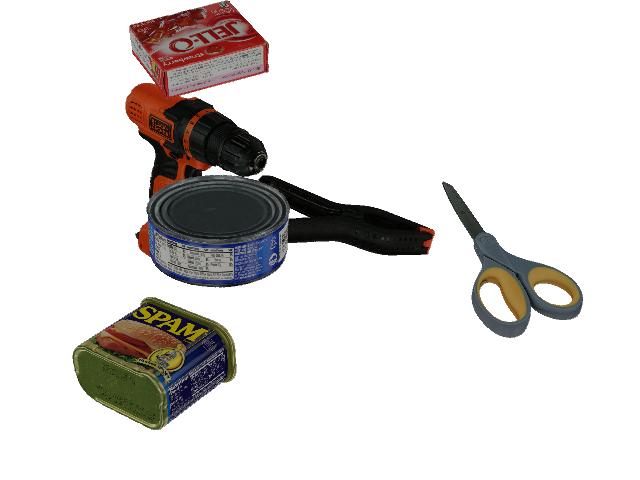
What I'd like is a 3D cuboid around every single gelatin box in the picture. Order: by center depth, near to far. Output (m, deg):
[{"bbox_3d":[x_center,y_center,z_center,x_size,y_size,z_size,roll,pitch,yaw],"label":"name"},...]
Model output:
[{"bbox_3d":[-0.095,-0.151,0.832,0.089,0.030,0.073,-19,46,-20],"label":"gelatin box"}]

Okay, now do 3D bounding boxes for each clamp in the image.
[{"bbox_3d":[0.026,-0.016,1.198,0.210,0.036,0.164,15,21,-5],"label":"clamp"}]

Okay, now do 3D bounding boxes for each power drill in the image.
[{"bbox_3d":[-0.128,-0.053,1.092,0.185,0.188,0.057,30,38,34],"label":"power drill"}]

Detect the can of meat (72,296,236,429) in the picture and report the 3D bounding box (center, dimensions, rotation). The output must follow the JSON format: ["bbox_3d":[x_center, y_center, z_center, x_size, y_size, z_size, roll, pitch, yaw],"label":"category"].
[{"bbox_3d":[-0.133,0.097,0.847,0.102,0.057,0.083,18,34,31],"label":"can of meat"}]

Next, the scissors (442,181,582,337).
[{"bbox_3d":[0.159,0.009,0.892,0.096,0.016,0.201,1,38,-1],"label":"scissors"}]

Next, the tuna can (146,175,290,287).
[{"bbox_3d":[-0.062,-0.006,0.648,0.086,0.034,0.086,2,29,-1],"label":"tuna can"}]
